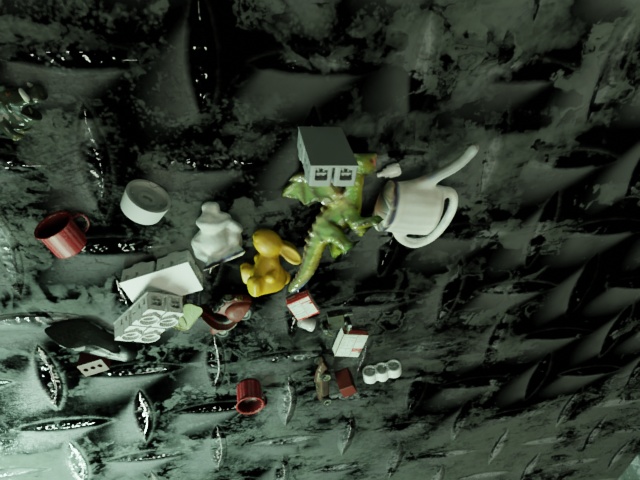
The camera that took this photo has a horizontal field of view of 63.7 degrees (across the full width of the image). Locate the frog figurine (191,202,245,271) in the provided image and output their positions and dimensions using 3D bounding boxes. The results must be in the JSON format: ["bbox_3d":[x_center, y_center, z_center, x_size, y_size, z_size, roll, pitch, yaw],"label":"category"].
[{"bbox_3d":[-0.270,-0.018,1.323,0.137,0.123,0.159,-21,93,14],"label":"frog figurine"}]

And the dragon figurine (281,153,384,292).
[{"bbox_3d":[0.004,-0.066,1.321,0.408,0.123,0.242,-40,94,8],"label":"dragon figurine"}]

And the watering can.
[{"bbox_3d":[0.264,-0.115,1.346,0.224,0.106,0.339,4,129,-15],"label":"watering can"}]
